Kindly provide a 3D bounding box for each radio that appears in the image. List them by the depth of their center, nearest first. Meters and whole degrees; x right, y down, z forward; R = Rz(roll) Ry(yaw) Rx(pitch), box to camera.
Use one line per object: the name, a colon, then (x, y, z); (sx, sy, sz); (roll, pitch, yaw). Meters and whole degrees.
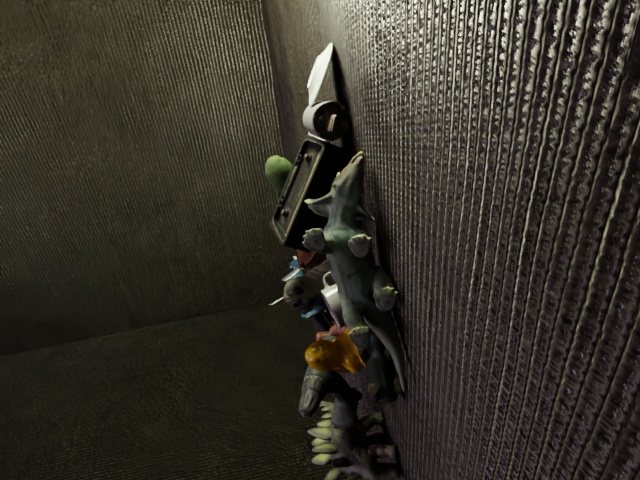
radio: (-0.024, -0.102, 1.136); (0.229, 0.073, 0.131); (-65, 28, 13)

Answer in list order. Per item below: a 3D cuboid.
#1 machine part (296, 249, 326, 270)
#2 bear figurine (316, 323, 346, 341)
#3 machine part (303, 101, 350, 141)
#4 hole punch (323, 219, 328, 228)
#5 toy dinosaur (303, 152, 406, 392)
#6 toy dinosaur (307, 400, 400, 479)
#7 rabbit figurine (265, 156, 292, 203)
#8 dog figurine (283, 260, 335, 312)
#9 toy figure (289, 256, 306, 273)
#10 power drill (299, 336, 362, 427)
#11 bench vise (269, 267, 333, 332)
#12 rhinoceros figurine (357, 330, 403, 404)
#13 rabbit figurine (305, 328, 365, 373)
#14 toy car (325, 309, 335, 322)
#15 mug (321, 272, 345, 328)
machine part: (-0.003, -0.004, 1.393); (0.179, 0.056, 0.179); (-49, 29, 39)
bear figurine: (0.056, 0.250, 1.391); (0.195, 0.132, 0.120); (77, 172, -62)
machine part: (0.010, -0.248, 1.108); (0.243, 0.079, 0.079); (-119, 18, -75)
hole punch: (0.023, -0.033, 1.250); (0.142, 0.116, 0.092); (-114, 6, -68)
toy dinosaur: (0.069, 0.056, 0.962); (0.192, 0.131, 0.404); (-58, -48, -74)
toy dinosaur: (0.071, 0.500, 1.352); (0.471, 0.199, 0.105); (-141, 43, -79)
rabbit figurine: (-0.057, -0.147, 1.312); (0.121, 0.170, 0.159); (-103, 31, -56)
dog figurine: (0.007, 0.082, 1.208); (0.172, 0.191, 0.121); (-125, 24, -81)
toy figure: (-0.017, 0.069, 1.613); (0.058, 0.155, 0.064); (89, 170, -80)
power drill: (0.023, 0.365, 1.289); (0.207, 0.086, 0.232); (56, -145, -32)
bench vise: (-0.014, 0.194, 1.549); (0.240, 0.129, 0.224); (55, 149, -8)
rhinoceros figurine: (0.114, 0.222, 1.055); (0.112, 0.073, 0.190); (64, -170, -68)
rabbit figurine: (0.049, 0.239, 1.190); (0.162, 0.173, 0.122); (109, 146, -71)
toy car: (0.039, 0.186, 1.701); (0.056, 0.073, 0.201); (-112, 12, -49)
mug: (0.061, 0.103, 1.062); (0.080, 0.107, 0.109); (85, 159, -70)
